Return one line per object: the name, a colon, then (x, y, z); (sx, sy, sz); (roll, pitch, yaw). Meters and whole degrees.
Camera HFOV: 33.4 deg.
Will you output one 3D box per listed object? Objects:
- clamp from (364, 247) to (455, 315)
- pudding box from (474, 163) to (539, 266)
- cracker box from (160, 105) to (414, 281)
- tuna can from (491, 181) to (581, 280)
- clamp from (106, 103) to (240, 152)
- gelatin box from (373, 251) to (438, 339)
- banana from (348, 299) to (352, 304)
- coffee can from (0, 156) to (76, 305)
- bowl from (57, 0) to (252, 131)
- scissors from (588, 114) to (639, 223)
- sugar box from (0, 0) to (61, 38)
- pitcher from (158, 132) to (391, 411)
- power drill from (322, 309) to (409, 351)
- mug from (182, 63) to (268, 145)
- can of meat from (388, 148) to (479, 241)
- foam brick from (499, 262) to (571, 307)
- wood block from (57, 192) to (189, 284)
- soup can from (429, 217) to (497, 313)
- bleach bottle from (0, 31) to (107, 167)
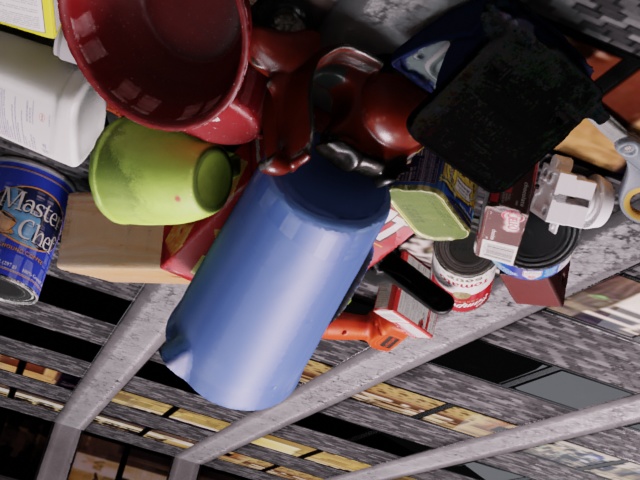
clamp: (0.063, 0.009, 1.099); (0.172, 0.039, 0.120); (20, 136, 52)
pudding box: (0.159, -0.041, 0.893); (0.039, 0.090, 0.113); (13, 159, 7)
cracker box: (-0.025, -0.018, 0.997); (0.164, 0.072, 0.214); (25, 135, -29)
tuna can: (0.190, -0.008, 0.962); (0.086, 0.086, 0.034); (10, 160, 10)
clamp: (-0.138, -0.092, 1.008); (0.165, 0.036, 0.209); (-2, 160, 35)
gelatin box: (0.101, 0.063, 1.206); (0.030, 0.073, 0.089); (-4, 153, 39)
banana: (-0.017, -0.005, 1.130); (0.070, 0.037, 0.197); (36, 167, 41)
coffee can: (-0.348, -0.010, 1.210); (0.103, 0.140, 0.103); (12, 158, 5)
bowl: (-0.105, -0.161, 0.750); (0.162, 0.055, 0.162); (14, 121, 25)
scissors: (0.241, -0.065, 0.865); (0.201, 0.016, 0.096); (22, 141, -19)
sugar box: (-0.230, -0.218, 0.760); (0.093, 0.048, 0.176); (16, 155, -5)
pitcher: (-0.027, 0.025, 0.908); (0.145, 0.149, 0.243); (26, 132, -5)
power drill: (0.014, 0.092, 1.300); (0.187, 0.057, 0.185); (5, 161, -13)
mug: (-0.070, -0.123, 0.844); (0.093, 0.081, 0.117); (-2, 154, 34)
can of meat: (0.099, -0.057, 0.901); (0.058, 0.084, 0.102); (1, 155, 29)
foam brick: (0.218, 0.029, 1.078); (0.051, 0.053, 0.078); (3, 156, 26)
wood block: (-0.180, -0.002, 1.161); (0.207, 0.090, 0.090); (0, 168, 38)
soup can: (0.148, 0.026, 1.095); (0.068, 0.068, 0.102); (11, 157, 8)
bleach bottle: (-0.312, -0.152, 0.928); (0.251, 0.068, 0.103); (22, 140, 5)
